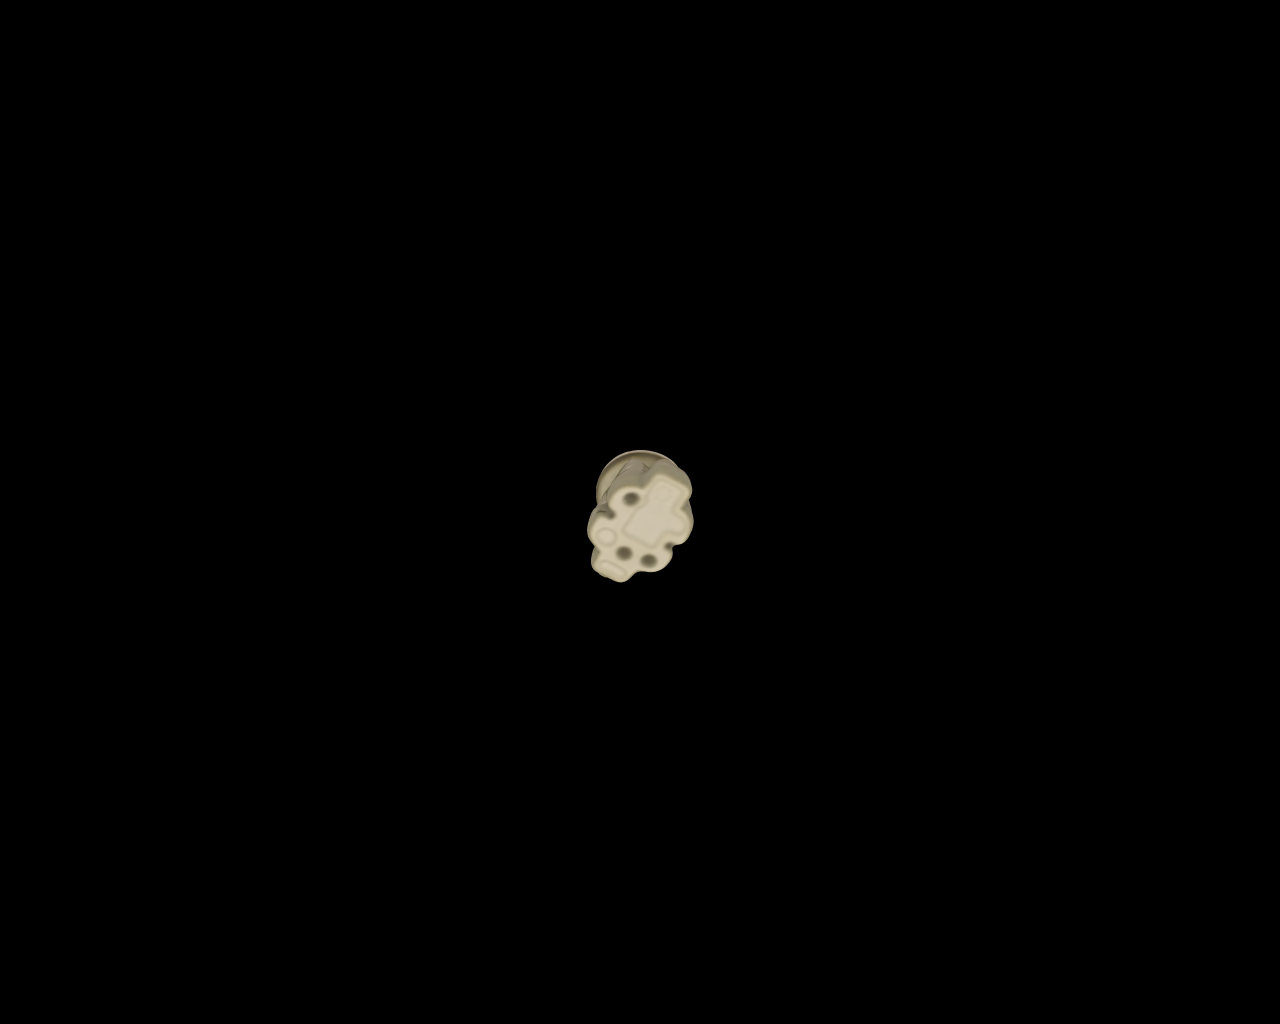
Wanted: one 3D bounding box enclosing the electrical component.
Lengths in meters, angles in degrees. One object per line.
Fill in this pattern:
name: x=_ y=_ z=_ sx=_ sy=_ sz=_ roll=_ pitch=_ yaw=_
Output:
electrical component: x=0.001 y=-0.003 z=0.650 sx=0.058 sy=0.078 sz=0.057 roll=29 pitch=24 yaw=-14
